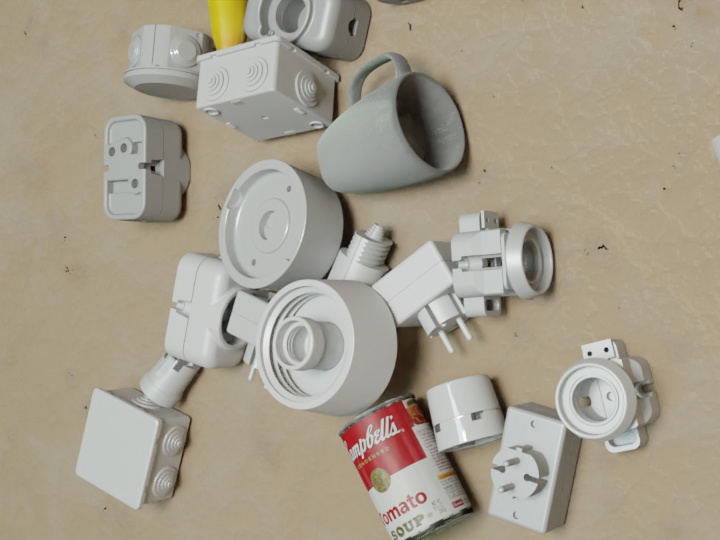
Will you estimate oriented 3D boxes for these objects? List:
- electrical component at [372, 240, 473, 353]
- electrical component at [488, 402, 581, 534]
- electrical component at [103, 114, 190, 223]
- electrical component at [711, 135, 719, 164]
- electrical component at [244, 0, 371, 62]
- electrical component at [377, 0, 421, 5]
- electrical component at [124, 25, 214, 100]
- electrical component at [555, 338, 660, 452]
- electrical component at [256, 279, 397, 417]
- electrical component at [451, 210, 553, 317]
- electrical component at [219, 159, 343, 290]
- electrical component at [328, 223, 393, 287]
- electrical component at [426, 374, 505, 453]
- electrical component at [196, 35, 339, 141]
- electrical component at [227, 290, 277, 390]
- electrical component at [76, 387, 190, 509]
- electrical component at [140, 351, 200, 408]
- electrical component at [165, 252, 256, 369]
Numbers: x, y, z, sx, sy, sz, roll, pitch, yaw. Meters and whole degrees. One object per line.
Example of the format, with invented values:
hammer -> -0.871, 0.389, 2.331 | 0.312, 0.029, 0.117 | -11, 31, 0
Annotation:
electrical component -> 0.060, 0.027, 0.833 | 0.066, 0.047, 0.076 | -39, 69, 27
electrical component -> 0.119, 0.144, 0.774 | 0.047, 0.076, 0.083 | 14, 96, 33
electrical component -> -0.198, -0.092, 0.999 | 0.054, 0.059, 0.095 | 0, 89, 33
electrical component -> 0.263, -0.070, 0.699 | 0.055, 0.055, 0.047 | -19, 82, 32
electrical component -> -0.048, -0.211, 0.903 | 0.095, 0.059, 0.053 | 17, 98, 33
electrical component -> 0.031, -0.245, 0.860 | 0.045, 0.045, 0.055 | -4, 87, 33
electrical component -> -0.171, -0.186, 0.973 | 0.080, 0.080, 0.051 | 1, 84, 33
electrical component -> 0.172, 0.089, 0.753 | 0.058, 0.057, 0.078 | -18, 79, 32
electrical component -> -0.032, 0.058, 0.824 | 0.108, 0.060, 0.108 | -7, 79, 37
electrical component -> 0.107, -0.006, 0.798 | 0.057, 0.058, 0.078 | -5, 86, 36
electrical component -> -0.061, -0.034, 0.903 | 0.108, 0.060, 0.108 | -11, 74, 42
electrical component -> 0.000, 0.000, 0.876 | 0.043, 0.043, 0.081 | 31, 106, 30
electrical component -> 0.080, 0.108, 0.815 | 0.055, 0.055, 0.047 | -24, 72, 31
electrical component -> -0.078, -0.148, 0.899 | 0.100, 0.100, 0.048 | -7, 73, 33
electrical component -> -0.077, 0.064, 0.923 | 0.066, 0.047, 0.076 | 24, 102, 31
electrical component -> -0.212, 0.164, 1.009 | 0.100, 0.048, 0.099 | 20, 100, 32
electrical component -> -0.174, 0.097, 0.992 | 0.040, 0.040, 0.046 | 45, 106, 26
electrical component -> -0.128, 0.037, 0.954 | 0.059, 0.054, 0.095 | 15, 97, 33
